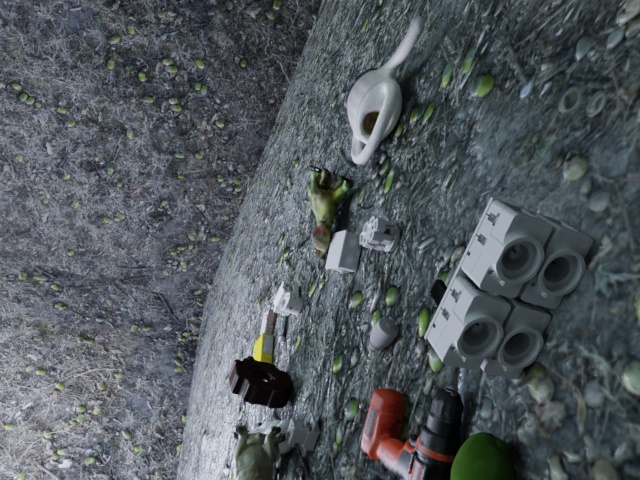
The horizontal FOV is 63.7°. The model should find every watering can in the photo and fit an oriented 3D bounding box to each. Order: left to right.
[{"bbox_3d":[0.142,-0.345,1.183,0.229,0.104,0.342,-107,35,-62],"label":"watering can"}]

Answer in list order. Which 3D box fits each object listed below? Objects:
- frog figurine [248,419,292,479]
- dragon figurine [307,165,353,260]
[{"bbox_3d":[-0.129,0.498,1.242,0.140,0.123,0.155,-64,-8,-48],"label":"frog figurine"},{"bbox_3d":[0.004,-0.070,1.399,0.413,0.122,0.241,-88,10,-80],"label":"dragon figurine"}]
